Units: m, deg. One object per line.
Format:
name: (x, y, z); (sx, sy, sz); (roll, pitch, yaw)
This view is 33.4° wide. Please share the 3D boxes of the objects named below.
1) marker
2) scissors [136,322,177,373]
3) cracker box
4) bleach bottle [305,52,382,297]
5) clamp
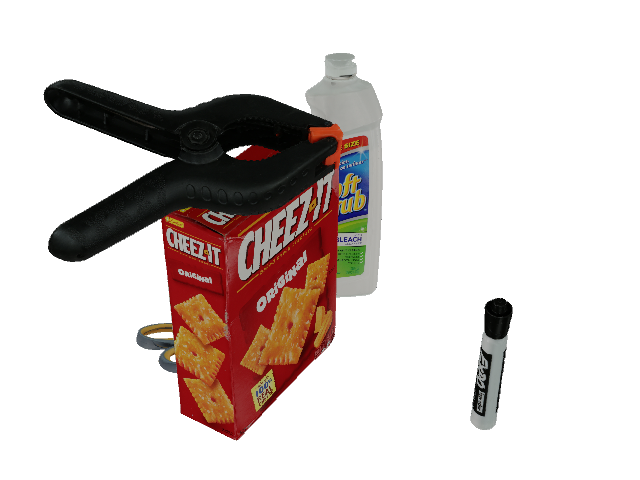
marker: (0.120, 0.087, 0.750); (0.020, 0.121, 0.020); (0, 40, 0)
scissors: (-0.102, 0.117, 1.186); (0.201, 0.016, 0.096); (3, 27, -17)
cracker box: (-0.051, 0.035, 0.901); (0.072, 0.214, 0.164); (21, 40, 25)
bleach bottle: (0.012, -0.066, 1.094); (0.102, 0.251, 0.068); (0, 25, 1)
clamp: (-0.076, -0.054, 0.601); (0.171, 0.120, 0.039); (-11, -27, -16)
